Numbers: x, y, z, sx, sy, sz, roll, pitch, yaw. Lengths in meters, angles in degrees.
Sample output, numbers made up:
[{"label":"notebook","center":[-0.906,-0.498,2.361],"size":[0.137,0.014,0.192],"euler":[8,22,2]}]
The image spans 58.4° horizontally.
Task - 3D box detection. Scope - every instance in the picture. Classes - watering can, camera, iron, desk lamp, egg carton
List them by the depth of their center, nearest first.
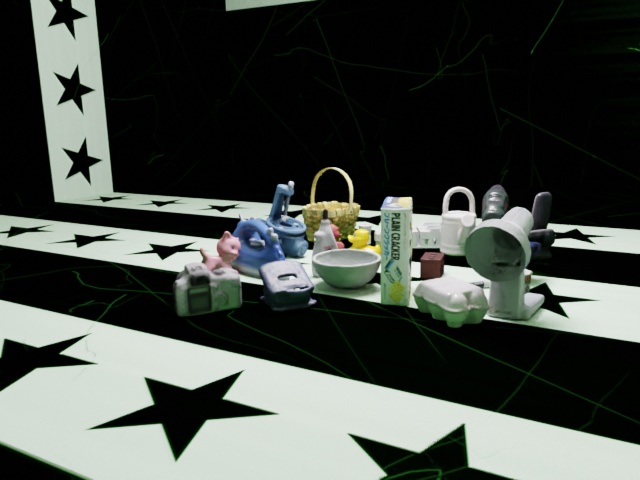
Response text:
[{"label":"desk lamp","center":[0.377,0.048,1.151],"size":[0.117,0.213,0.204],"euler":[8,15,34]},{"label":"egg carton","center":[0.263,0.122,1.155],"size":[0.107,0.069,0.150],"euler":[-7,14,-26]},{"label":"camera","center":[-0.256,0.094,1.249],"size":[0.143,0.101,0.136],"euler":[-7,14,-25]},{"label":"iron","center":[-0.155,0.014,1.508],"size":[0.119,0.141,0.257],"euler":[-10,15,-35]},{"label":"watering can","center":[0.407,-0.056,1.663],"size":[0.101,0.194,0.172],"euler":[-7,14,-24]}]

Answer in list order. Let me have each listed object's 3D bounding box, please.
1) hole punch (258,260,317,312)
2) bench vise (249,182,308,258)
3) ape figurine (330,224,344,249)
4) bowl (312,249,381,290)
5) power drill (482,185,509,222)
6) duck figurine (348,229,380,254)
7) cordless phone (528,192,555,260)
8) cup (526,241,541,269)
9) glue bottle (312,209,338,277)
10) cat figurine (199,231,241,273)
[{"label":"hole punch","center":[-0.071,0.098,1.242],"size":[0.109,0.091,0.100],"euler":[-7,14,-25]},{"label":"bench vise","center":[-0.134,-0.063,1.674],"size":[0.207,0.220,0.122],"euler":[3,13,16]},{"label":"ape figurine","center":[0.036,0.000,1.671],"size":[0.076,0.092,0.078],"euler":[-2,13,-3]},{"label":"bowl","center":[0.065,0.075,1.373],"size":[0.167,0.075,0.167],"euler":[-1,12,0]},{"label":"power drill","center":[0.459,-0.031,1.512],"size":[0.075,0.208,0.230],"euler":[3,13,17]},{"label":"duck figurine","center":[0.123,0.012,1.626],"size":[0.104,0.086,0.078],"euler":[5,14,24]},{"label":"cordless phone","center":[0.584,-0.040,1.596],"size":[0.148,0.185,0.094],"euler":[-7,14,-26]},{"label":"cup","center":[0.487,0.051,1.404],"size":[0.118,0.095,0.091],"euler":[-5,13,-16]},{"label":"glue bottle","center":[0.013,0.005,1.463],"size":[0.078,0.173,0.037],"euler":[-12,17,-41]},{"label":"cat figurine","center":[-0.254,0.035,1.475],"size":[0.128,0.118,0.067],"euler":[-11,16,-37]}]
